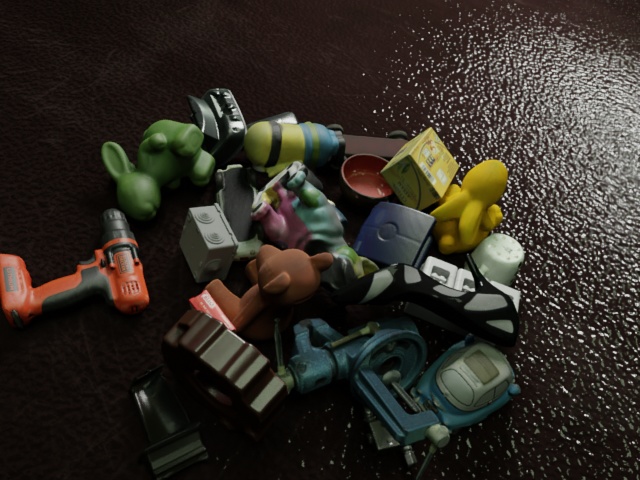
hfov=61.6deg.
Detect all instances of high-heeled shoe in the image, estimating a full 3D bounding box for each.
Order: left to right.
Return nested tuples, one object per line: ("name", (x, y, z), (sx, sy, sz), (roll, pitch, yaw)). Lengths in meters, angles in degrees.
("high-heeled shoe", (0.148, 0.102, 0.738), (0.249, 0.086, 0.145), (-13, 71, -11))

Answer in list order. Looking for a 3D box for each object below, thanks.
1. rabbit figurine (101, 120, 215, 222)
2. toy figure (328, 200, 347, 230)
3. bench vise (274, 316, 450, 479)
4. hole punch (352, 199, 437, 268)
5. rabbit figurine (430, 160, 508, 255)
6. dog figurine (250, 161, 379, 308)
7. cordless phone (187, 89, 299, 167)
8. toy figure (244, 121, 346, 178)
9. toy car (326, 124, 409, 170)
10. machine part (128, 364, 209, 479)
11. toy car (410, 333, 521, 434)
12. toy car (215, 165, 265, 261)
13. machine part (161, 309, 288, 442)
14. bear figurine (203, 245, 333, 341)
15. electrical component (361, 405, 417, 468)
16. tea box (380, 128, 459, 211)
("rabbit figurine", (-0.282, -0.115, 0.884), (0.159, 0.121, 0.170), (23, 66, 11))
("toy figure", (-0.026, -0.055, 0.926), (0.155, 0.057, 0.064), (35, 45, 21))
("bench vise", (0.063, 0.180, 0.690), (0.223, 0.128, 0.241), (-4, 29, -30))
("hole punch", (0.120, 0.001, 0.872), (0.116, 0.092, 0.142), (26, 78, 9))
("rabbit figurine", (0.252, -0.062, 0.919), (0.122, 0.173, 0.162), (42, 51, 15))
("dog figurine", (-0.002, -0.003, 0.832), (0.219, 0.108, 0.192), (50, 9, -15))
("cordless phone", (-0.141, -0.225, 0.993), (0.184, 0.088, 0.147), (-19, 57, -11))
("toy figure", (-0.044, -0.168, 0.943), (0.180, 0.089, 0.082), (-8, 25, -15))
("toy car", (0.092, -0.173, 1.048), (0.202, 0.053, 0.089), (0, 65, -15))
("machine part", (-0.199, 0.227, 0.676), (0.084, 0.039, 0.139), (-21, 60, -21))
("toy car", (0.210, 0.192, 0.753), (0.162, 0.102, 0.109), (-22, 59, -29))
("toy car", (-0.136, -0.050, 0.899), (0.073, 0.056, 0.202), (-6, 52, -9))
("machine part", (-0.120, 0.167, 0.658), (0.179, 0.179, 0.056), (34, 55, 15))
("bear figurine", (-0.074, 0.057, 0.731), (0.120, 0.195, 0.132), (-30, 69, -32))
("electrical component", (0.093, 0.261, 0.721), (0.063, 0.021, 0.094), (-7, 50, -17))
("tea box", (0.182, -0.125, 0.959), (0.098, 0.068, 0.169), (54, 33, -6))
